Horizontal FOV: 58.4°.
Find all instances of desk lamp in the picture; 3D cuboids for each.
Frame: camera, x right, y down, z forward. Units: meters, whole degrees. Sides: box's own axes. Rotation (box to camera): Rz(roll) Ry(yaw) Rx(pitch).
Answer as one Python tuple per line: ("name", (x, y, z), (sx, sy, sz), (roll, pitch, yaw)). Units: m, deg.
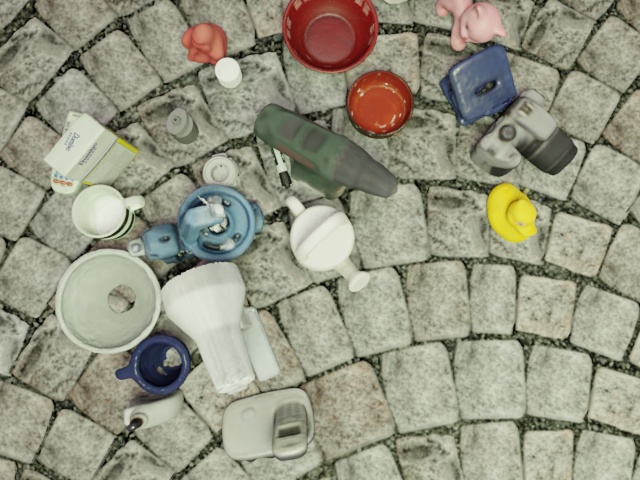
("desk lamp", (-0.141, 0.140, 0.864), (0.118, 0.213, 0.203), (-23, 87, -2))

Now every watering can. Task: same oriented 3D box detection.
("watering can", (0.010, 0.002, 0.885), (0.173, 0.194, 0.101), (28, 86, 1))

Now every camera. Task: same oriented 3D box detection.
("camera", (0.348, -0.160, 0.949), (0.137, 0.101, 0.143), (40, 87, 1))

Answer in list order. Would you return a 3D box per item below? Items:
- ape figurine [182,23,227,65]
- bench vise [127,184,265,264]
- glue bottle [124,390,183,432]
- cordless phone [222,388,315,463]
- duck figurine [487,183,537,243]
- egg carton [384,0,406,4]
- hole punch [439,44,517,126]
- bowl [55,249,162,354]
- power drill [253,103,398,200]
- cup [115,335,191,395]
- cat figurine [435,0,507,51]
("ape figurine", (-0.190, -0.331, 0.952), (0.076, 0.092, 0.078), (-42, 88, -3))
("bench vise", (-0.189, -0.006, 0.868), (0.207, 0.219, 0.121), (-35, 88, -3))
("glue bottle", (-0.263, 0.264, 0.874), (0.078, 0.173, 0.037), (-3, 86, -1))
("cordless phone", (-0.081, 0.295, 0.870), (0.147, 0.185, 0.094), (-14, 87, -2))
("duck figurine", (0.326, -0.048, 0.949), (0.077, 0.086, 0.104), (-22, 87, -2))
("egg carton", (0.157, -0.473, 0.979), (0.150, 0.069, 0.107), (-29, 88, -3))
("hole punch", (0.271, -0.258, 0.958), (0.108, 0.091, 0.101), (-27, 87, -3))
("bowl", (-0.333, 0.098, 0.932), (0.167, 0.074, 0.167), (0, 87, -1))
("power drill", (0.009, -0.122, 0.885), (0.229, 0.208, 0.076), (30, 87, 1))
("cup", (-0.258, 0.197, 0.917), (0.118, 0.095, 0.092), (-15, 87, -2))
("cat figurine", (0.253, -0.375, 0.951), (0.067, 0.117, 0.128), (-26, 87, -2))
